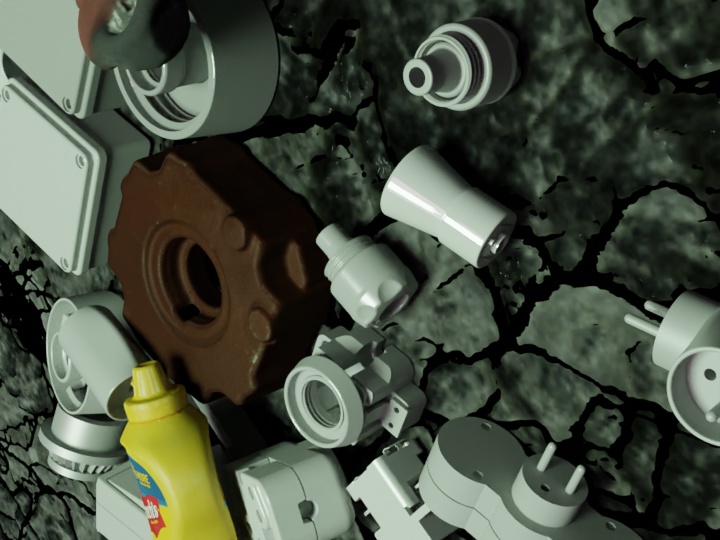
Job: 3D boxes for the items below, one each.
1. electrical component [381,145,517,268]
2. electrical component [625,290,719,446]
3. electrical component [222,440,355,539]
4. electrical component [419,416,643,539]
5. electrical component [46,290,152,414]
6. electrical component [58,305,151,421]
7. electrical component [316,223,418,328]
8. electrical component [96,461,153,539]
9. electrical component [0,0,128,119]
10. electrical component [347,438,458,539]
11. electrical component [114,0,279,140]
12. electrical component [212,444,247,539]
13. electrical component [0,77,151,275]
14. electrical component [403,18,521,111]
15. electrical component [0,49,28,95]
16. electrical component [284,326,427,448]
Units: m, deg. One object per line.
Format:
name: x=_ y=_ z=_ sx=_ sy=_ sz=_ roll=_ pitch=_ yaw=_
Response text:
electrical component: x=0.049 y=-0.031 z=0.567 sx=0.065 sy=0.044 sz=0.044 roll=36 pitch=128 yaw=21
electrical component: x=0.155 y=0.033 z=0.467 sx=0.079 sy=0.077 sz=0.043 roll=27 pitch=124 yaw=33
electrical component: x=-0.045 y=0.146 z=0.702 sx=0.095 sy=0.059 sz=0.053 roll=-5 pitch=103 yaw=66
electrical component: x=0.098 y=0.124 z=0.575 sx=0.138 sy=0.052 sz=0.073 roll=37 pitch=129 yaw=26
electrical component: x=-0.203 y=0.066 z=0.838 sx=0.099 sy=0.064 sz=0.099 roll=8 pitch=100 yaw=53
electrical component: x=-0.169 y=0.073 z=0.764 sx=0.077 sy=0.043 sz=0.079 roll=44 pitch=172 yaw=36
electrical component: x=0.000 y=0.000 z=0.624 sx=0.062 sy=0.043 sz=0.043 roll=48 pitch=133 yaw=19
electrical component: x=-0.161 y=0.182 z=0.837 sx=0.096 sy=0.062 sz=0.061 roll=27 pitch=124 yaw=33
electrical component: x=-0.192 y=-0.177 z=0.722 sx=0.109 sy=0.056 sz=0.108 roll=42 pitch=131 yaw=23
electrical component: x=0.029 y=0.141 z=0.656 sx=0.063 sy=0.042 sz=0.081 roll=53 pitch=134 yaw=16
electrical component: x=-0.109 y=-0.132 z=0.660 sx=0.108 sy=0.060 sz=0.108 roll=18 pitch=119 yaw=38
electrical component: x=-0.100 y=0.174 z=0.789 sx=0.081 sy=0.043 sz=0.043 roll=56 pitch=135 yaw=11
electrical component: x=-0.213 y=-0.072 z=0.785 sx=0.109 sy=0.056 sz=0.108 roll=39 pitch=129 yaw=25
electrical component: x=0.047 y=-0.099 z=0.525 sx=0.043 sy=0.062 sz=0.043 roll=18 pitch=118 yaw=37
electrical component: x=-0.268 y=-0.132 z=0.821 sx=0.077 sy=0.044 sz=0.079 roll=-2 pitch=104 yaw=44
electrical component: x=-0.008 y=0.073 z=0.651 sx=0.078 sy=0.057 sz=0.058 roll=38 pitch=129 yaw=26
